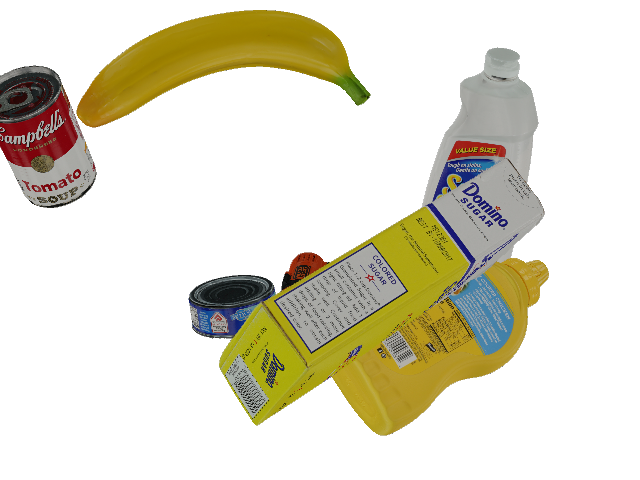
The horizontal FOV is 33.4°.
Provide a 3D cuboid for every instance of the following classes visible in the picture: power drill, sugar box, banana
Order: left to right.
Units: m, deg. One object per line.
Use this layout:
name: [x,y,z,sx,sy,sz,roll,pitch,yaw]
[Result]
banana: [-0.064,-0.117,0.703,0.197,0.069,0.037,-8,-20,-16]
power drill: [0.043,0.068,1.236,0.188,0.057,0.184,1,28,6]
sugar box: [0.034,0.026,0.571,0.176,0.048,0.093,-28,-13,-29]

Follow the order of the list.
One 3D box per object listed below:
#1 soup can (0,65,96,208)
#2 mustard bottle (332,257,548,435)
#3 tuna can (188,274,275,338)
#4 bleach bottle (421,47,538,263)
soup can: [-0.235,-0.085,0.895,0.068,0.068,0.102,0,-42,11]
mustard bottle: [0.097,0.062,0.804,0.191,0.096,0.058,-27,-20,-24]
tuna can: [-0.085,0.063,1.042,0.086,0.034,0.086,-5,18,2]
bleach bottle: [0.145,-0.064,1.010,0.103,0.251,0.068,24,40,26]
